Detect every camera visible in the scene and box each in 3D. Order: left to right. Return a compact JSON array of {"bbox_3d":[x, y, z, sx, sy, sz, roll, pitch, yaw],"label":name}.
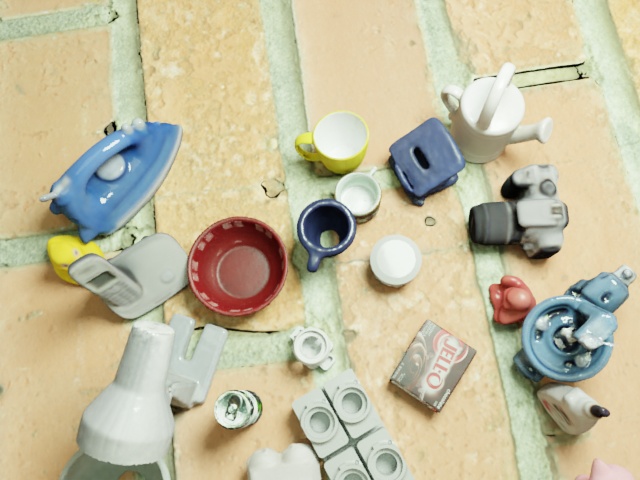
[{"bbox_3d":[0.307,-0.046,0.900,0.136,0.101,0.143,-2,75,3],"label":"camera"}]

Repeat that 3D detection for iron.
[{"bbox_3d":[-0.336,-0.125,0.935,0.118,0.141,0.258,39,81,12],"label":"iron"}]

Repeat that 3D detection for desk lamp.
[{"bbox_3d":[-0.231,0.198,0.806,0.118,0.213,0.203,16,77,7],"label":"desk lamp"}]

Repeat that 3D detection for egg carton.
[{"bbox_3d":[-0.048,0.374,0.824,0.107,0.069,0.150,-9,75,1],"label":"egg carton"}]

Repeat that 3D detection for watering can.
[{"bbox_3d":[0.274,-0.201,0.895,0.172,0.194,0.101,7,76,5],"label":"watering can"}]

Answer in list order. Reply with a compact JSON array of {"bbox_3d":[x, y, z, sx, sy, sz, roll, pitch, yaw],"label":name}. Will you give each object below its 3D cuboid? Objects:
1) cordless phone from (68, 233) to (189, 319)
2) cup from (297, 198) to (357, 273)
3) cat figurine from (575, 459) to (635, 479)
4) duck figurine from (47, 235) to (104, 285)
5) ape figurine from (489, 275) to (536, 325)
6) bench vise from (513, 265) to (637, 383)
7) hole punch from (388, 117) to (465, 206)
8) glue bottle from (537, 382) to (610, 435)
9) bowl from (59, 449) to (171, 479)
[{"bbox_3d":[-0.282,0.043,0.865,0.147,0.185,0.094,-36,76,-6],"label":"cordless phone"},{"bbox_3d":[0.008,0.003,0.906,0.091,0.095,0.118,17,77,8],"label":"cup"},{"bbox_3d":[0.399,0.361,0.779,0.067,0.118,0.128,-4,75,2],"label":"cat figurine"},{"bbox_3d":[-0.406,0.026,0.927,0.104,0.086,0.077,34,80,11],"label":"duck figurine"},{"bbox_3d":[0.295,0.092,0.869,0.076,0.092,0.078,31,79,11],"label":"ape figurine"},{"bbox_3d":[0.363,0.103,0.796,0.121,0.220,0.207,27,78,10],"label":"bench vise"},{"bbox_3d":[0.171,-0.127,0.934,0.101,0.091,0.108,-27,75,-4],"label":"hole punch"},{"bbox_3d":[0.355,0.232,0.786,0.037,0.173,0.078,-37,76,-6],"label":"glue bottle"},{"bbox_3d":[-0.289,0.368,0.836,0.167,0.075,0.167,-1,75,3],"label":"bowl"}]
